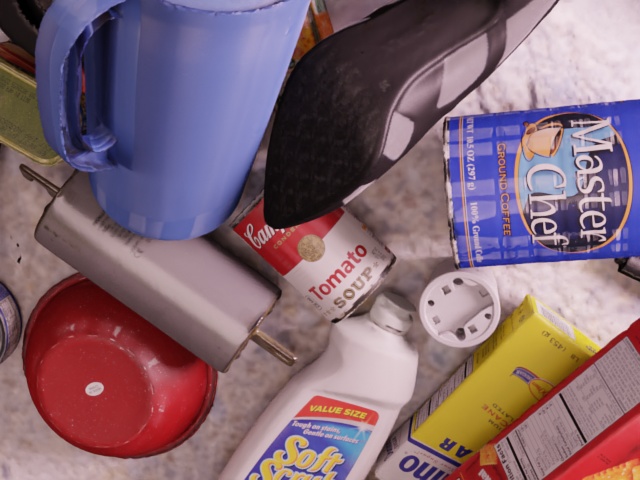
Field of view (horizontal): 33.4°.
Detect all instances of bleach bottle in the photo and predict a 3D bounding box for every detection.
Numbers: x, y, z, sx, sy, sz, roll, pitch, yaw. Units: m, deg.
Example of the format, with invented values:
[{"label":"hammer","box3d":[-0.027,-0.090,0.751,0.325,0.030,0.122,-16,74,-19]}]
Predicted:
[{"label":"bleach bottle","box3d":[-0.007,0.146,0.796,0.102,0.068,0.251,28,107,1]}]

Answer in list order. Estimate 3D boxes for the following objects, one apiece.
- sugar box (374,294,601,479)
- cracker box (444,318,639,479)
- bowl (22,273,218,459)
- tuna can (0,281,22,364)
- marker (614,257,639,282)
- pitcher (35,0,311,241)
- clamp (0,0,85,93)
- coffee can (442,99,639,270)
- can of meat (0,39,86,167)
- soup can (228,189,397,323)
[{"label":"sugar box","box3d":[0.129,0.133,0.773,0.093,0.048,0.176,38,108,-4]},{"label":"cracker box","box3d":[0.208,0.166,0.725,0.164,0.072,0.214,35,110,-29]},{"label":"bowl","box3d":[-0.163,0.106,0.816,0.162,0.055,0.162,3,106,9]},{"label":"tuna can","box3d":[-0.279,0.066,0.837,0.086,0.033,0.086,3,106,9]},{"label":"marker","box3d":[0.258,0.040,0.737,0.121,0.020,0.020,29,109,2]},{"label":"pitcher","box3d":[-0.091,-0.100,0.647,0.149,0.145,0.243,4,146,-12]},{"label":"clamp","box3d":[-0.201,-0.192,0.694,0.165,0.036,0.210,-7,116,27]},{"label":"coffee can","box3d":[0.155,-0.036,0.690,0.140,0.102,0.103,-4,105,12]},{"label":"can of meat","box3d":[-0.199,-0.098,0.748,0.102,0.084,0.057,29,109,1]},{"label":"soup can","box3d":[-0.005,0.001,0.749,0.102,0.068,0.069,44,109,-5]}]
